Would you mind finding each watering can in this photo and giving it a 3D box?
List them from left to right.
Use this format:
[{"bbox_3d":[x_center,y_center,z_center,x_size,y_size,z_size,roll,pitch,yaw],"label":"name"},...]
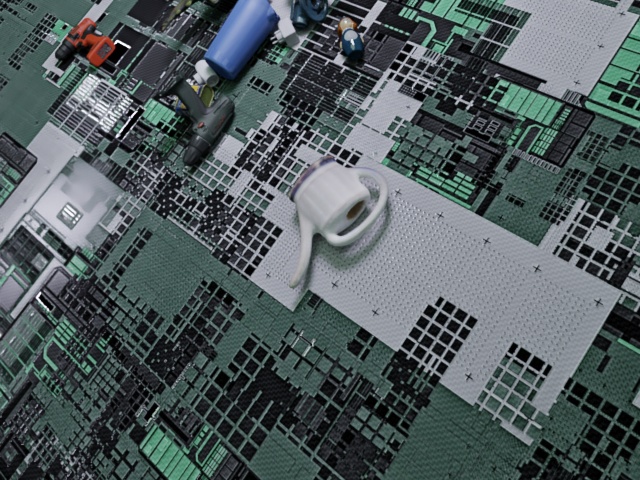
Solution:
[{"bbox_3d":[0.004,-0.063,1.258,0.227,0.348,0.102,47,-2,27],"label":"watering can"}]
